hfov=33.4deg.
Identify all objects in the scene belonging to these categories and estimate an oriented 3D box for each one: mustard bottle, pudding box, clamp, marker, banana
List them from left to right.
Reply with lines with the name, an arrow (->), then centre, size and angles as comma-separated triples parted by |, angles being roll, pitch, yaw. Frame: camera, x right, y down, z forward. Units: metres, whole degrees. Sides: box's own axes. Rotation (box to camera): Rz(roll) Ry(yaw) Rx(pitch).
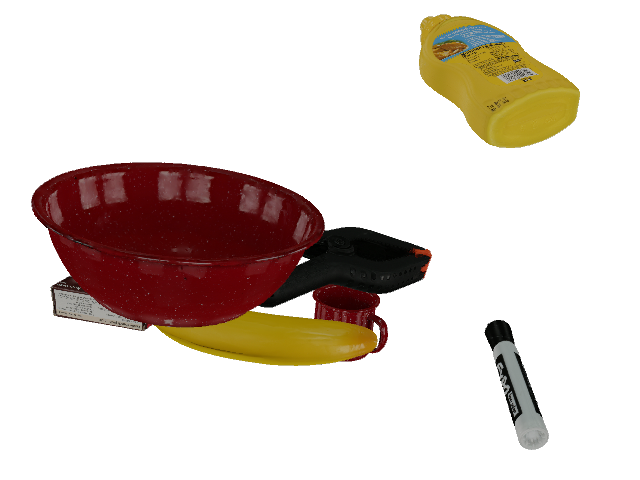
pudding box -> -0.213, 0.057, 1.131 | 0.114, 0.039, 0.090 | 5, 18, 20
banana -> -0.059, 0.063, 0.805 | 0.198, 0.037, 0.069 | 13, 31, 21
clamp -> 0.012, 0.021, 1.022 | 0.209, 0.036, 0.164 | 8, 29, -16
mustard bottle -> 0.146, -0.159, 0.985 | 0.096, 0.058, 0.192 | -19, 43, -17
marker -> 0.129, 0.092, 0.712 | 0.020, 0.020, 0.121 | 0, 31, -3

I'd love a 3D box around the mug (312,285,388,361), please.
mug -> 0.042, 0.117, 1.463 | 0.117, 0.081, 0.093 | 18, 25, 30

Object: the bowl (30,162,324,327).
bowl -> -0.081, 0.005, 0.600 | 0.162, 0.055, 0.162 | 7, 20, -3
